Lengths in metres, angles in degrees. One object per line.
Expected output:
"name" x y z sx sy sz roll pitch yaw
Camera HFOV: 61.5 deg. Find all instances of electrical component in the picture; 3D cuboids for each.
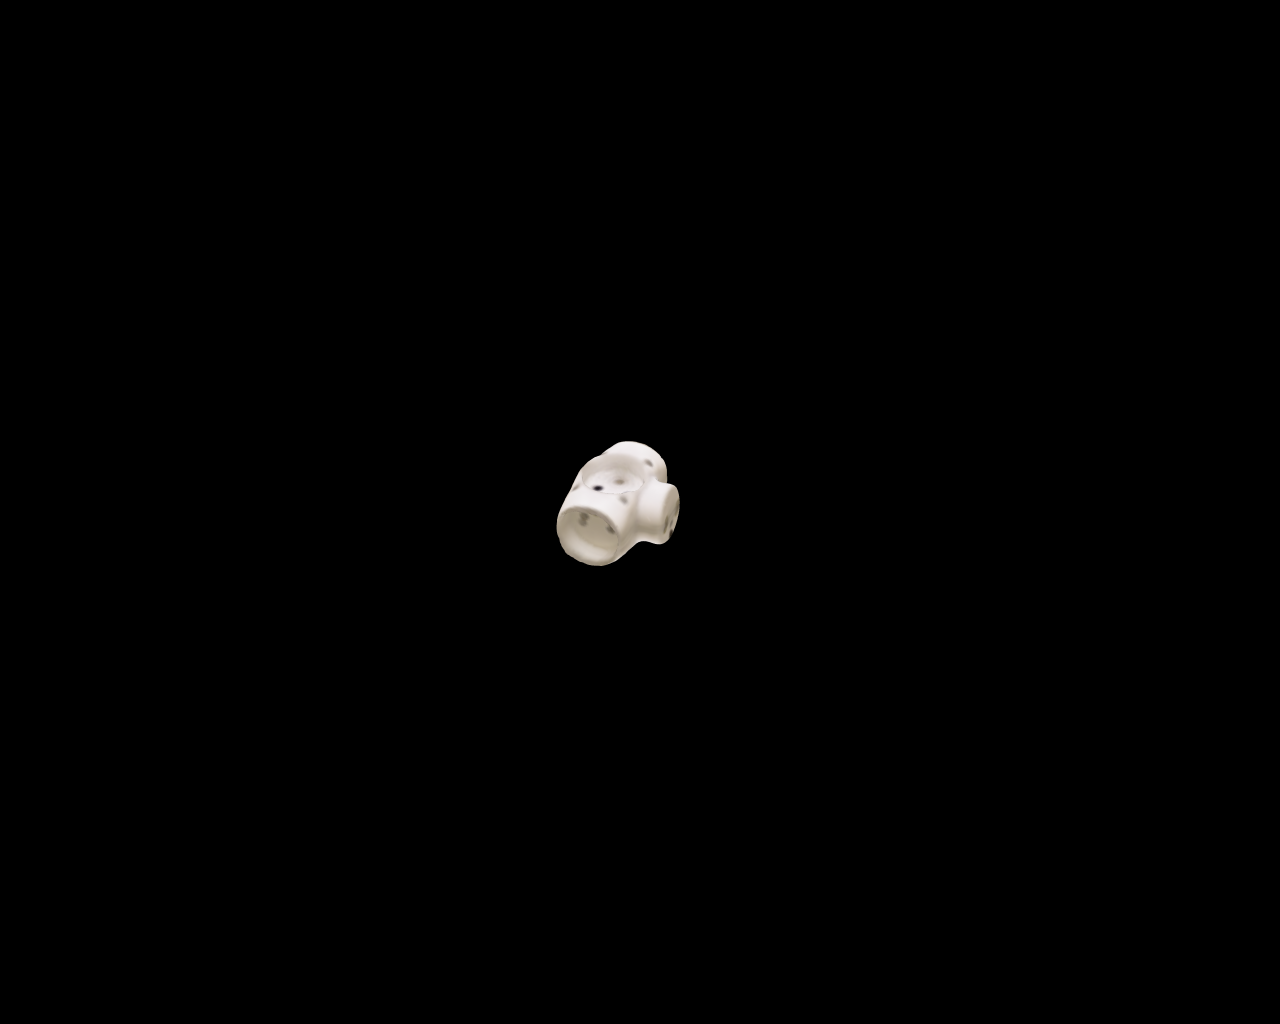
"electrical component" 0.001 -0.003 0.650 0.079 0.044 0.077 13 38 18
